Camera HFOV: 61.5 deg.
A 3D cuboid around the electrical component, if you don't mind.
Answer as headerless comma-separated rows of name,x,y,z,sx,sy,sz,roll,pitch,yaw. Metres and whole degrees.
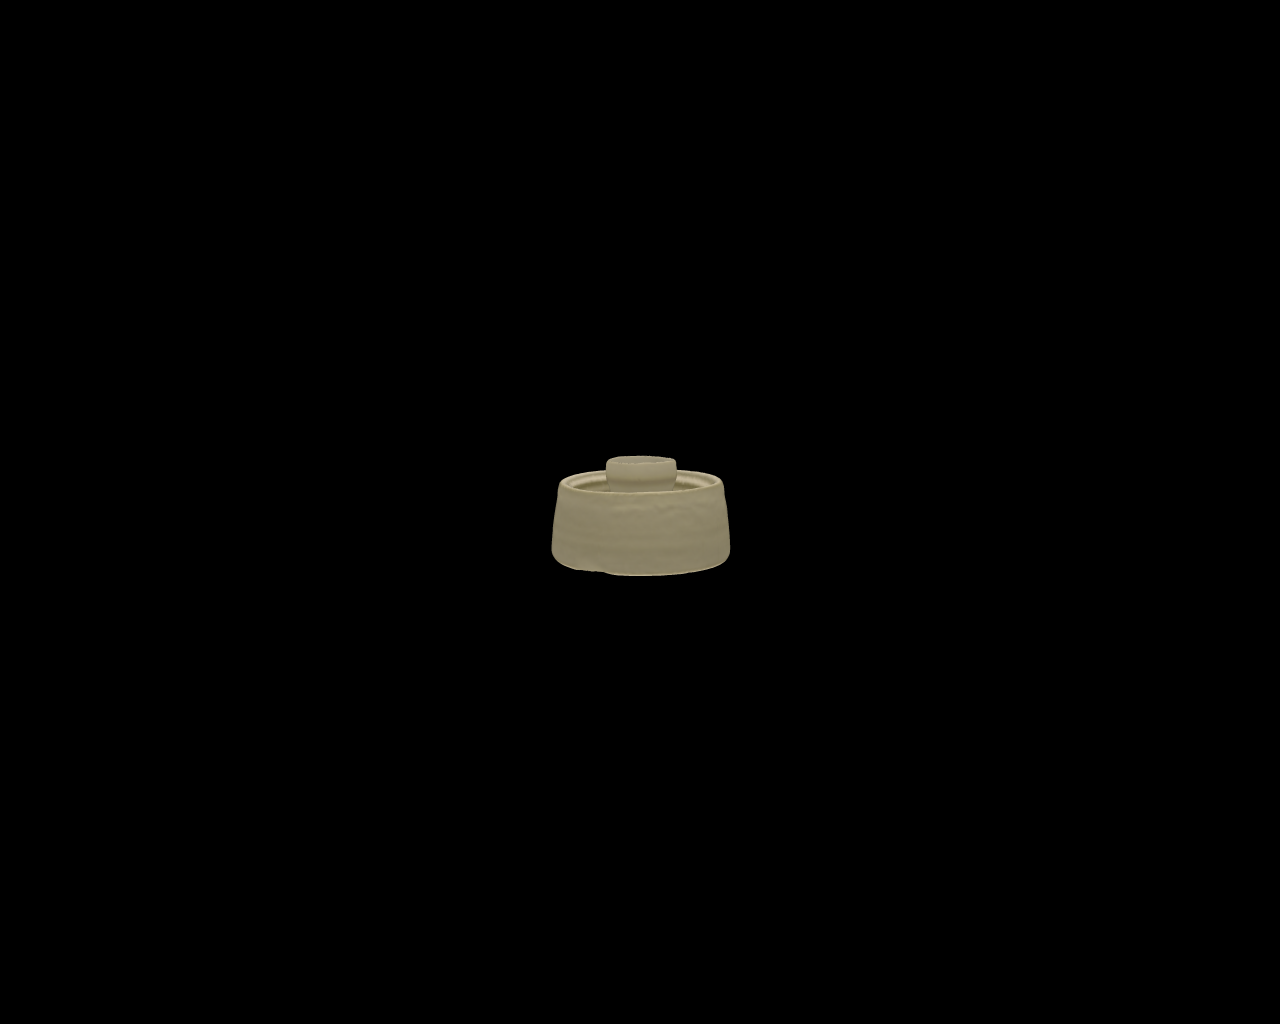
electrical component,0.001,-0.003,0.650,0.108,0.060,0.108,0,10,0
